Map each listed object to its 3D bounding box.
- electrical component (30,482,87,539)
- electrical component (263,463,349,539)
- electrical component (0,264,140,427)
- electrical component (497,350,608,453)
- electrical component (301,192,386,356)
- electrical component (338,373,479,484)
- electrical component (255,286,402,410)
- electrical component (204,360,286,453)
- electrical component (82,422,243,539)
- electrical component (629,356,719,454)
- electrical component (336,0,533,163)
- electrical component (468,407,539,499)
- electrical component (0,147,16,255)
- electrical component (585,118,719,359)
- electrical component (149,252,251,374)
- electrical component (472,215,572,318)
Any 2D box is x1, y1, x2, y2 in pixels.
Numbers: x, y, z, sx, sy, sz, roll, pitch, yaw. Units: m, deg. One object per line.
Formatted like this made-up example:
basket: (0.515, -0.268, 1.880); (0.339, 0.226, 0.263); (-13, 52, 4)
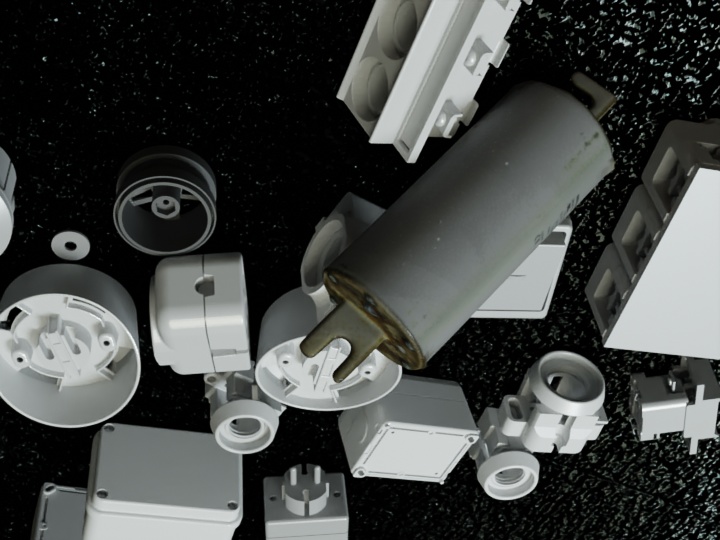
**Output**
electrical component: (-0.226, 0.224, 0.837); (0.062, 0.096, 0.061); (11, 129, -17)
electrical component: (-0.044, 0.181, 0.857); (0.066, 0.047, 0.076); (-2, 131, -6)
electrical component: (-0.194, 0.047, 0.709); (0.099, 0.064, 0.099); (-4, 131, -4)
electrical component: (0.149, 0.098, 0.804); (0.078, 0.058, 0.057); (5, 133, -11)
electrical component: (0.000, 0.000, 0.677); (0.056, 0.089, 0.050); (24, 124, -25)
electrical component: (0.040, 0.116, 0.807); (0.096, 0.061, 0.061); (10, 129, -26)
electrical component: (-0.023, 0.058, 0.741); (0.099, 0.064, 0.099); (-4, 131, -4)
electrical component: (-0.083, 0.098, 0.774); (0.066, 0.055, 0.048); (27, 122, -27)
electrical component: (-0.147, 0.164, 0.809); (0.113, 0.078, 0.057); (9, 132, -15)
electrical component: (0.241, 0.102, 0.830); (0.064, 0.042, 0.081); (-8, 131, 2)
electrical component: (0.043, -0.130, 0.585); (0.063, 0.078, 0.121); (-4, 135, -34)
electrical component: (0.113, 0.144, 0.840); (0.048, 0.055, 0.066); (10, 129, -16)
electrical component: (-0.244, -0.042, 0.634); (0.080, 0.051, 0.080); (-4, 131, -4)
electrical component: (0.220, -0.019, 0.708); (0.089, 0.061, 0.150); (7, 130, -13)
electrical component: (-0.103, 0.030, 0.696); (0.059, 0.053, 0.095); (-4, 156, -5)
electrical component: (0.095, -0.007, 0.702); (0.062, 0.061, 0.096); (1, 131, -8)
